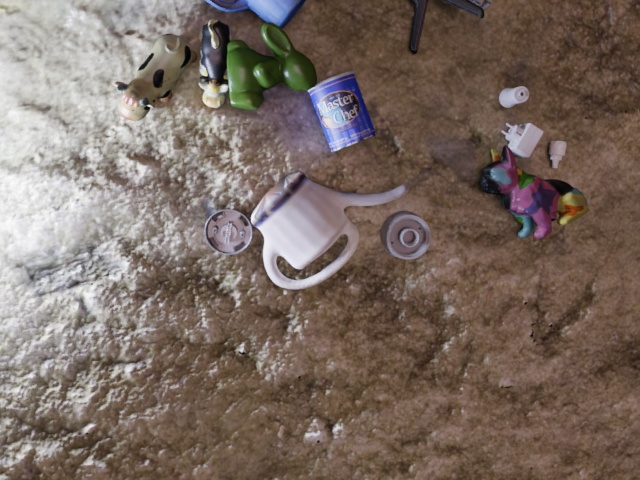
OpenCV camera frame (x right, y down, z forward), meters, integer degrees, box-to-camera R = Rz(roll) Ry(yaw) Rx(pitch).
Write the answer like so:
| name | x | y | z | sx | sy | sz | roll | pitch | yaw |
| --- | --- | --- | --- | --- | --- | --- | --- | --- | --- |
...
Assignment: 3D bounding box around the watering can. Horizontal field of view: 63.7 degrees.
| name | x | y | z | sx | sy | sz | roll | pitch | yaw |
| --- | --- | --- | --- | --- | --- | --- | --- | --- | --- |
| watering can | 0.003 | -0.055 | 1.092 | 0.347 | 0.223 | 0.104 | -44 | 8 | 1 |
